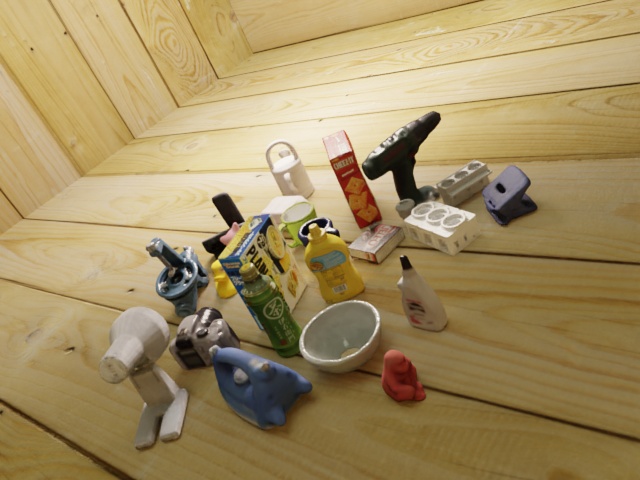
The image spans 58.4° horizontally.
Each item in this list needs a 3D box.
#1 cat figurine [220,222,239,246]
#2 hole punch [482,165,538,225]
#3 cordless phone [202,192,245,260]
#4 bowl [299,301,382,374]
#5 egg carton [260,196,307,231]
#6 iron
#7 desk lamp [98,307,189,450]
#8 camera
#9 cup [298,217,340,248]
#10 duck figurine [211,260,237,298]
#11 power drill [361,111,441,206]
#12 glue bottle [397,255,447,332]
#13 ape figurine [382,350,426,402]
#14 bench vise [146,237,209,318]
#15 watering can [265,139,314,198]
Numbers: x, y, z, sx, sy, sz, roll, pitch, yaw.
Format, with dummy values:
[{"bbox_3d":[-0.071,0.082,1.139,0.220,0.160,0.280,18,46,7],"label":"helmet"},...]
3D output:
[{"bbox_3d":[-0.202,0.007,1.543,0.127,0.118,0.067,2,40,39],"label":"cat figurine"},{"bbox_3d":[0.416,-0.102,1.276,0.101,0.091,0.108,-23,30,5],"label":"hole punch"},{"bbox_3d":[-0.278,-0.043,1.612,0.147,0.185,0.094,-25,30,1],"label":"cordless phone"},{"bbox_3d":[0.049,0.198,1.098,0.167,0.075,0.167,-19,31,12],"label":"bowl"},{"bbox_3d":[-0.097,-0.076,1.643,0.149,0.069,0.107,0,39,37],"label":"egg carton"},{"bbox_3d":[-0.145,0.254,1.089,0.257,0.142,0.119,7,43,43],"label":"iron"},{"bbox_3d":[-0.355,0.268,1.153,0.118,0.214,0.203,-21,30,8],"label":"desk lamp"},{"bbox_3d":[-0.256,0.206,1.290,0.143,0.101,0.137,-14,32,19],"label":"camera"},{"bbox_3d":[0.013,0.005,1.408,0.117,0.095,0.092,4,41,41],"label":"cup"},{"bbox_3d":[-0.248,0.088,1.483,0.077,0.086,0.104,-17,31,15],"label":"duck figurine"},{"bbox_3d":[0.225,-0.186,1.435,0.229,0.209,0.075,-29,30,-5],"label":"power drill"},{"bbox_3d":[0.178,0.095,1.063,0.077,0.173,0.037,4,41,40],"label":"glue bottle"},{"bbox_3d":[0.135,0.226,0.973,0.076,0.092,0.078,-3,37,33],"label":"ape figurine"},{"bbox_3d":[-0.381,0.069,1.479,0.121,0.220,0.207,-28,30,-3],"label":"bench vise"},{"bbox_3d":[-0.102,-0.220,1.749,0.101,0.194,0.172,-33,31,-12],"label":"watering can"}]
